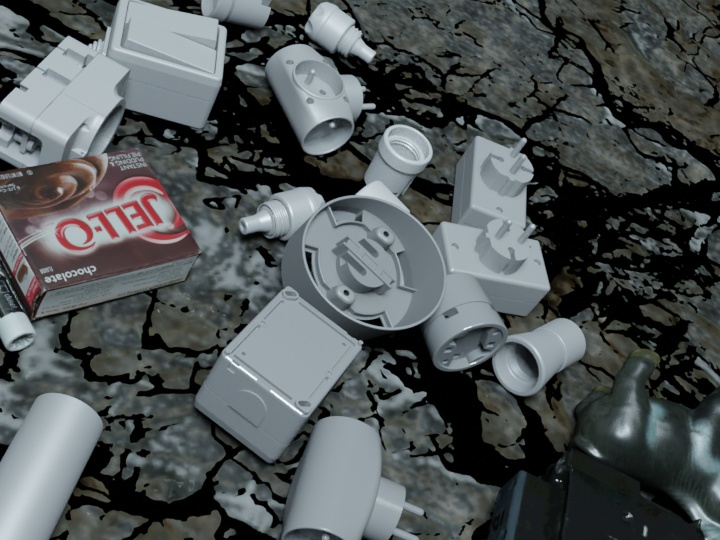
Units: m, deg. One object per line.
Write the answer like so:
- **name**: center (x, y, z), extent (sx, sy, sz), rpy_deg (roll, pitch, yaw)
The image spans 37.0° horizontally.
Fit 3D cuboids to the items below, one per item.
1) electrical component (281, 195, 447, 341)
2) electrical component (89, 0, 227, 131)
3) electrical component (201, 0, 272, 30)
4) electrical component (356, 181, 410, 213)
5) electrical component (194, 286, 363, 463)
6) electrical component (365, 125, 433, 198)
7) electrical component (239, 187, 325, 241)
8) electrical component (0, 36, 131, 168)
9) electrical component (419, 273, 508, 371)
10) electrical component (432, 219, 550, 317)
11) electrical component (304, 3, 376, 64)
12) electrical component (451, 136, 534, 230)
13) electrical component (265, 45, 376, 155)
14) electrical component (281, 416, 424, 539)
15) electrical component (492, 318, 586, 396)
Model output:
- **electrical component**: center (0.000, 0.000, 0.716), extent (0.099, 0.064, 0.099), rpy_deg (14, 64, -30)
- **electrical component**: center (-0.148, -0.153, 0.773), extent (0.096, 0.061, 0.061), rpy_deg (14, 49, -18)
- **electrical component**: center (-0.100, -0.216, 0.868), extent (0.046, 0.040, 0.040), rpy_deg (8, 50, -31)
- **electrical component**: center (0.021, -0.029, 0.777), extent (0.078, 0.040, 0.040), rpy_deg (46, 47, 12)
- **electrical component**: center (-0.048, 0.062, 0.656), extent (0.062, 0.061, 0.096), rpy_deg (37, 38, 4)
- **electrical component**: center (0.028, -0.081, 0.819), extent (0.040, 0.046, 0.040), rpy_deg (15, 48, -17)
- **electrical component**: center (-0.055, -0.036, 0.746), extent (0.061, 0.035, 0.035), rpy_deg (-16, 63, -34)
- **electrical component**: center (-0.194, -0.104, 0.715), extent (0.056, 0.050, 0.089), rpy_deg (29, 46, -3)
- **electrical component**: center (0.067, 0.035, 0.740), extent (0.055, 0.055, 0.047), rpy_deg (-2, 51, -29)
- **electrical component**: center (0.099, -0.011, 0.779), extent (0.083, 0.075, 0.047), rpy_deg (10, 50, -21)
- **electrical component**: center (-0.014, -0.195, 0.899), extent (0.061, 0.035, 0.035), rpy_deg (36, 45, -1)
- **electrical component**: center (0.109, -0.070, 0.833), extent (0.047, 0.075, 0.083), rpy_deg (21, 47, -12)
- **electrical component**: center (-0.024, -0.133, 0.836), extent (0.079, 0.044, 0.077), rpy_deg (-8, 58, -33)
- **electrical component**: center (0.001, 0.136, 0.628), extent (0.079, 0.043, 0.077), rpy_deg (24, 46, -9)
- **electrical component**: center (0.130, 0.059, 0.764), extent (0.065, 0.044, 0.044), rpy_deg (-20, 65, -43)
